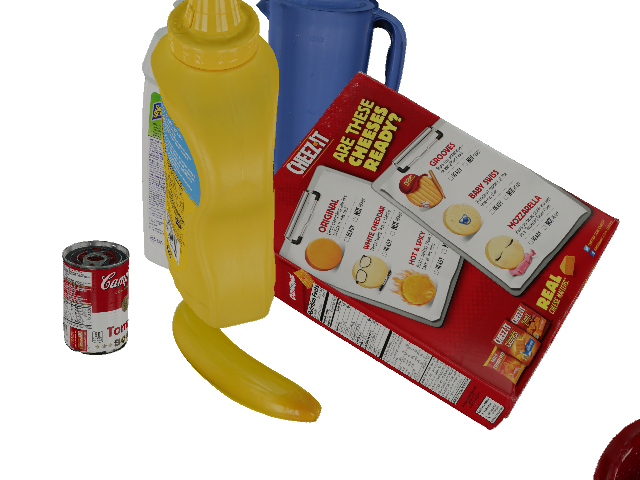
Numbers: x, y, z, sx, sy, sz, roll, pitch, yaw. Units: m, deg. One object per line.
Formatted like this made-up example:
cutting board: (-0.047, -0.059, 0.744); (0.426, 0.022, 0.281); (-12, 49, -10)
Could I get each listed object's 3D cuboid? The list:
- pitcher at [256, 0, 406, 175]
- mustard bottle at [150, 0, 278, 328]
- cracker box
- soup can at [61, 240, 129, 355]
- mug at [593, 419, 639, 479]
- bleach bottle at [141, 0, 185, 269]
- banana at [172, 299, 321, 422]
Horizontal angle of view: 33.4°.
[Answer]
pitcher: (0.005, -0.184, 1.318); (0.144, 0.243, 0.149); (-9, 29, -28)
mustard bottle: (-0.052, -0.048, 0.529); (0.058, 0.096, 0.192); (-11, -39, -13)
cracker box: (0.071, 0.004, 0.736); (0.214, 0.164, 0.072); (31, -29, 11)
soup can: (-0.234, 0.060, 1.113); (0.068, 0.102, 0.068); (4, 22, -2)
mug: (0.146, 0.118, 0.358); (0.117, 0.081, 0.093); (5, 37, 8)
bleach bottle: (-0.109, -0.088, 0.948); (0.103, 0.251, 0.068); (16, 34, 16)
banana: (-0.073, 0.090, 0.861); (0.069, 0.037, 0.198); (-12, 31, -26)
